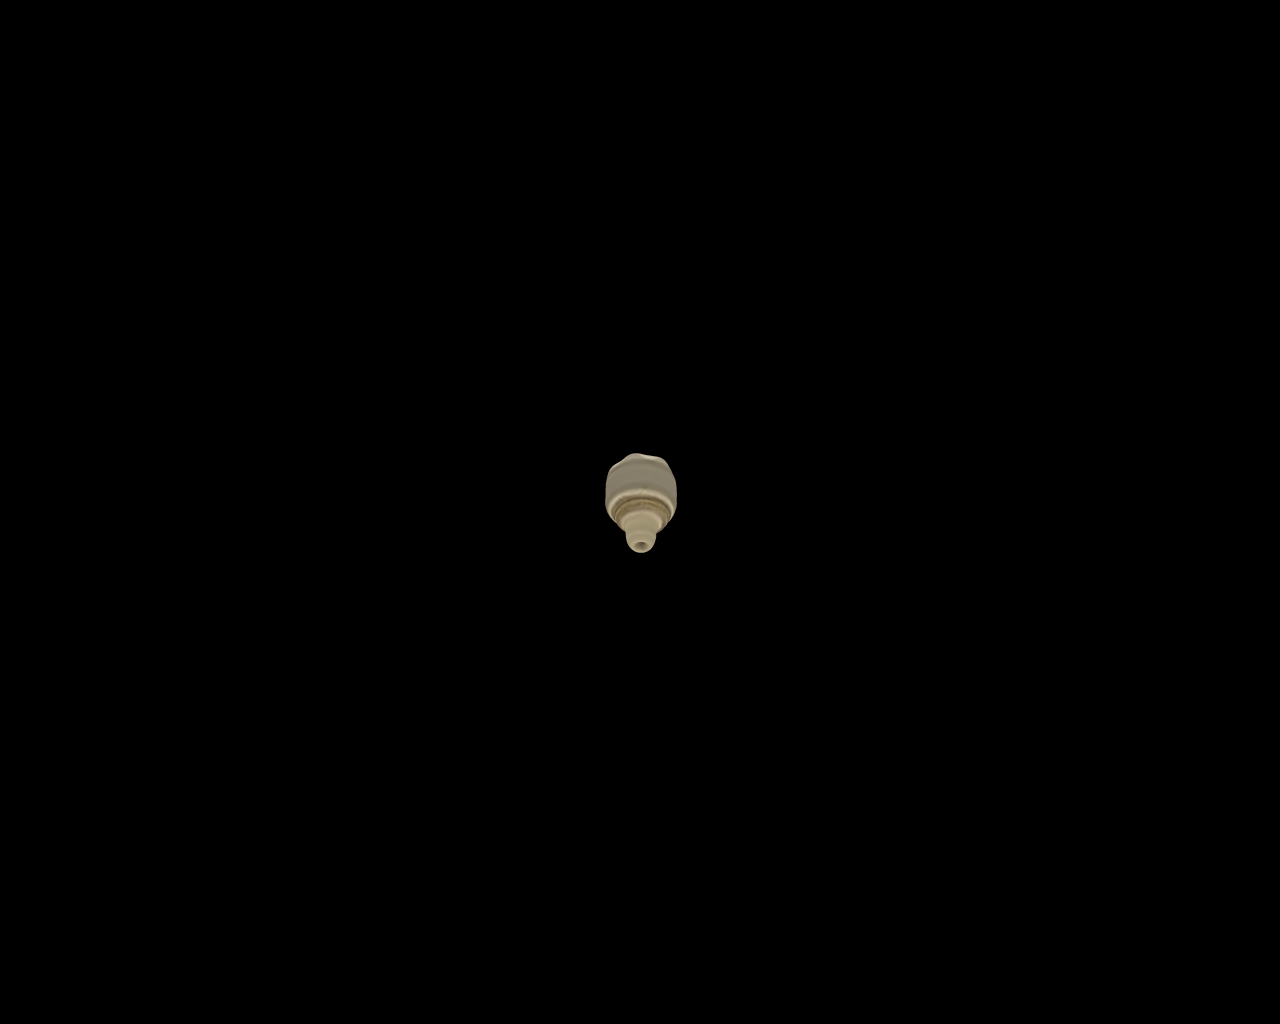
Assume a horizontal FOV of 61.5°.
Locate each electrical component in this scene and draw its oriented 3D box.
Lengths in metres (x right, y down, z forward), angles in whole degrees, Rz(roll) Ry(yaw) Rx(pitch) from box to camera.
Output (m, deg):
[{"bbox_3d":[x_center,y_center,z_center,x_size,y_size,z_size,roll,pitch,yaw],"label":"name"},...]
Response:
[{"bbox_3d":[0.001,-0.003,0.650,0.043,0.062,0.043,0,-40,0],"label":"electrical component"}]
